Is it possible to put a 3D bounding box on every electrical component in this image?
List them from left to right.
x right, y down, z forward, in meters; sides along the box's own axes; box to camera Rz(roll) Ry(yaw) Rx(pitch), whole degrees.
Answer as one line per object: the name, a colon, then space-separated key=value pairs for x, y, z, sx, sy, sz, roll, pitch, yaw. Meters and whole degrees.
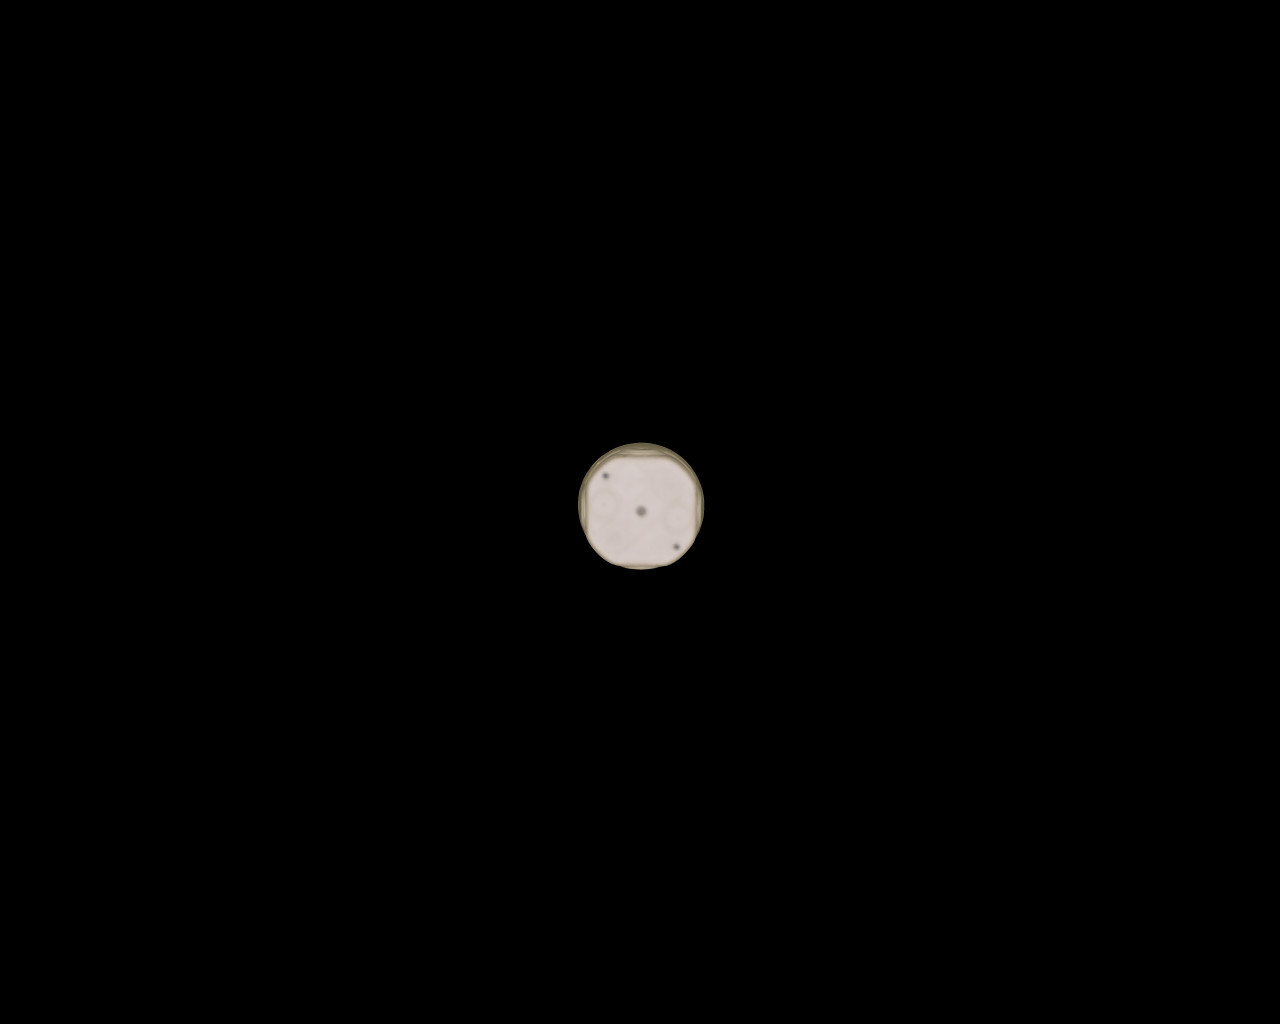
electrical component: x=0.001 y=-0.003 z=0.650 sx=0.080 sy=0.080 sz=0.051 roll=0 pitch=4 yaw=0
